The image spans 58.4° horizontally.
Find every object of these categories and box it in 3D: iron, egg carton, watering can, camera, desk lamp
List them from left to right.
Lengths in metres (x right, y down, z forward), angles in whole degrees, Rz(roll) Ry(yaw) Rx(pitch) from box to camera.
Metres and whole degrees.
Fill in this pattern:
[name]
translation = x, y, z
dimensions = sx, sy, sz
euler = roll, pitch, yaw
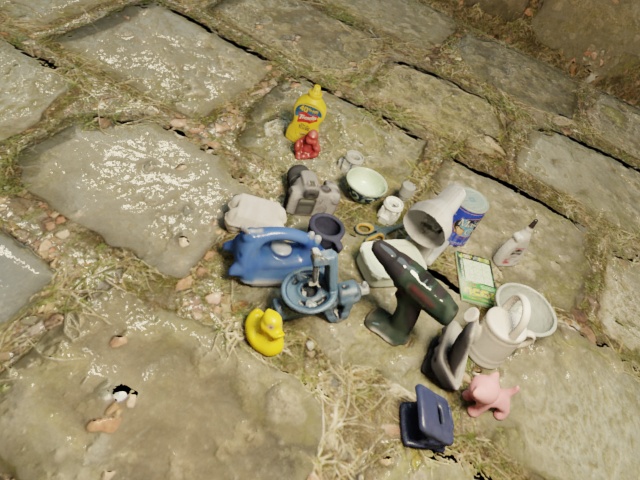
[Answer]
[egg carton]
translation = -0.156, -0.053, 1.398
dimensions = 0.150, 0.107, 0.069
euler = 14, -47, -10
[iron]
translation = -0.082, 0.019, 1.303
dimensions = 0.259, 0.118, 0.141
euler = 0, -43, -24
[camera]
translation = -0.027, -0.143, 1.524
dimensions = 0.143, 0.136, 0.101
euler = 2, -44, -22
[desk lamp]
translation = 0.288, -0.039, 1.472
dimensions = 0.117, 0.213, 0.204
euler = 36, 44, 14
[watering can]
translation = 0.409, 0.200, 1.296
dimensions = 0.173, 0.100, 0.194
euler = -1, -43, -24

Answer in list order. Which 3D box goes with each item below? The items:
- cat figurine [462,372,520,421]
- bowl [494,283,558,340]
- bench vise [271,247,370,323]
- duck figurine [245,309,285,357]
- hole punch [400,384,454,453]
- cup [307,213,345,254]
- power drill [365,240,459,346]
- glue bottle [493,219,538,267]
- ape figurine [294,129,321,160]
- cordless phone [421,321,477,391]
[cat figurine]
translation = 0.360, 0.322, 1.207
dimensions = 0.128, 0.067, 0.117
euler = 7, -46, -17
[bowl]
translation = 0.500, 0.192, 1.434
dimensions = 0.168, 0.167, 0.074
euler = 0, -43, -24
[bench vise]
translation = 0.011, 0.084, 1.219
dimensions = 0.208, 0.121, 0.219
euler = -17, -35, -35
[duck figurine]
translation = -0.107, 0.175, 1.175
dimensions = 0.078, 0.104, 0.086
euler = -16, -35, -35
[hole punch]
translation = 0.220, 0.351, 1.135
dimensions = 0.101, 0.108, 0.091
euler = 13, -47, -11
[cup]
translation = 0.013, 0.005, 1.394
dimensions = 0.092, 0.117, 0.095
euler = -12, -37, -33
[power drill]
translation = 0.178, 0.129, 1.256
dimensions = 0.229, 0.208, 0.076
euler = 34, 43, 11
[glue bottle]
translation = 0.546, 0.005, 1.571
dimensions = 0.078, 0.037, 0.173
euler = -3, -42, -26
[ape figurine]
translation = -0.031, -0.283, 1.670
dimensions = 0.078, 0.092, 0.076
euler = 26, 42, 3
[cordless phone]
translation = 0.304, 0.222, 1.235
dimensions = 0.094, 0.185, 0.148
euler = 26, 42, 3
